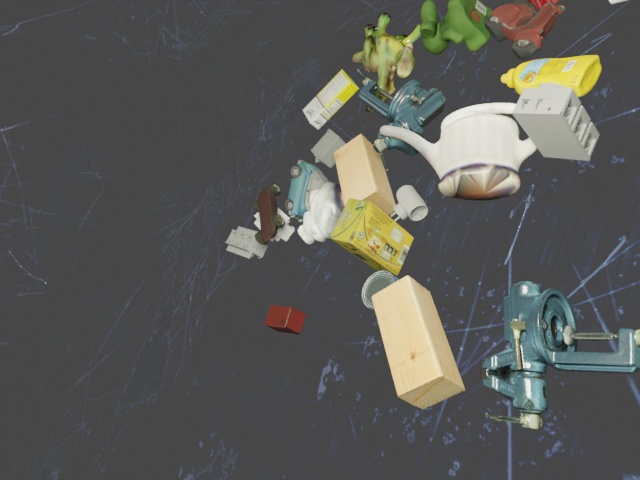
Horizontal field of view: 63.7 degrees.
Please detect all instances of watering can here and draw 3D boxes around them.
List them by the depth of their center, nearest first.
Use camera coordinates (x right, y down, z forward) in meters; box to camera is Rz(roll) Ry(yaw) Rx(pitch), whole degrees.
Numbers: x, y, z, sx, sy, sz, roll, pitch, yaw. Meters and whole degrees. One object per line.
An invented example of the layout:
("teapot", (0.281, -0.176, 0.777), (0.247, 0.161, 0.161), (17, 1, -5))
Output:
("watering can", (0.283, -0.182, 1.064), (0.347, 0.102, 0.229), (-4, 57, 25))

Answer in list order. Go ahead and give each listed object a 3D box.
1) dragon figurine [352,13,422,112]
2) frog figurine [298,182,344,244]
("dragon figurine", (0.159, -0.470, 1.421), (0.409, 0.122, 0.244), (-5, 67, 70))
("frog figurine", (0.004, -0.064, 1.274), (0.158, 0.121, 0.140), (-23, 67, 18))
